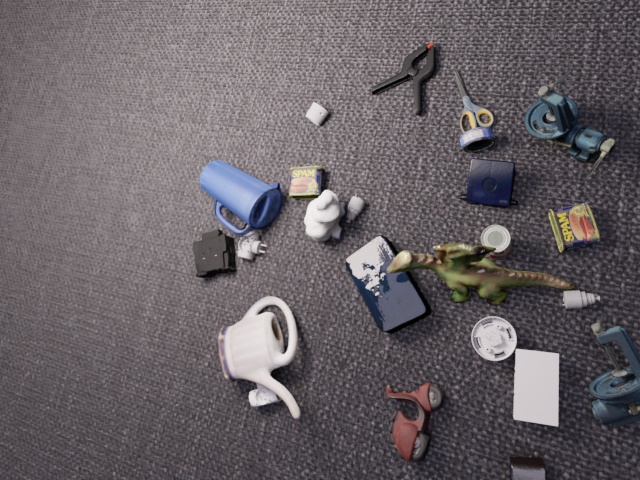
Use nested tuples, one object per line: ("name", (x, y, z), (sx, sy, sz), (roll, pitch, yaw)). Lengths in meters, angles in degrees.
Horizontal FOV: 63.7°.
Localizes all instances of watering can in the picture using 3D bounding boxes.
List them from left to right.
("watering can", (-0.158, 0.312, 1.345), (0.223, 0.102, 0.356), (-20, 52, 13))

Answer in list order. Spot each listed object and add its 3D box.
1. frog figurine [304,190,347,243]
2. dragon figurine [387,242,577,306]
("frog figurine", (0.004, -0.069, 1.376), (0.123, 0.158, 0.138), (25, 87, 26))
("dragon figurine", (0.359, 0.065, 1.167), (0.410, 0.240, 0.124), (-1, 72, 22))
